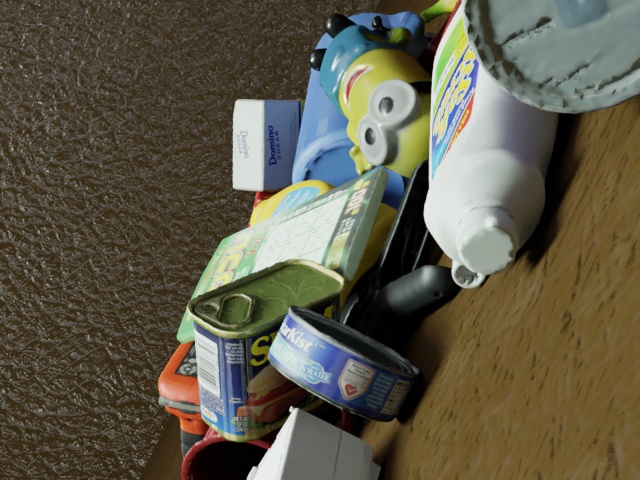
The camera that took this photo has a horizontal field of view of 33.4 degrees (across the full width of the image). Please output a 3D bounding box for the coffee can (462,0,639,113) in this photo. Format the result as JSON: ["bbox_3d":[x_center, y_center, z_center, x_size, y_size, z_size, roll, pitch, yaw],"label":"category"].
[{"bbox_3d":[0.121,-0.132,0.525,0.103,0.102,0.140,-60,6,25],"label":"coffee can"}]

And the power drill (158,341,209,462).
[{"bbox_3d":[-0.077,0.156,0.873,0.184,0.057,0.188,-65,-23,-56],"label":"power drill"}]

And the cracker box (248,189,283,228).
[{"bbox_3d":[-0.043,0.040,1.077,0.213,0.072,0.164,-89,5,-78],"label":"cracker box"}]

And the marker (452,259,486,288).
[{"bbox_3d":[0.090,-0.008,0.643,0.020,0.020,0.121,-60,7,27],"label":"marker"}]

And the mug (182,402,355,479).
[{"bbox_3d":[-0.028,0.140,0.729,0.117,0.093,0.081,-23,21,28],"label":"mug"}]

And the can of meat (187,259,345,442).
[{"bbox_3d":[-0.033,0.070,0.688,0.101,0.058,0.084,-22,-57,-37],"label":"can of meat"}]

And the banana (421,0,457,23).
[{"bbox_3d":[0.166,-0.272,0.998,0.069,0.037,0.198,-33,-13,-37],"label":"banana"}]

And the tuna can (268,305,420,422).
[{"bbox_3d":[0.013,0.073,0.626,0.034,0.086,0.086,-63,6,3],"label":"tuna can"}]

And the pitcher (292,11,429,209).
[{"bbox_3d":[0.038,-0.101,1.008,0.242,0.145,0.149,-77,-25,-56],"label":"pitcher"}]

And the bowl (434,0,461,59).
[{"bbox_3d":[0.145,-0.186,0.782,0.162,0.055,0.162,-62,6,11],"label":"bowl"}]

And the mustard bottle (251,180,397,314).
[{"bbox_3d":[-0.005,0.001,0.858,0.192,0.058,0.096,26,88,56],"label":"mustard bottle"}]

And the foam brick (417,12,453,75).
[{"bbox_3d":[0.110,-0.147,0.899,0.053,0.051,0.078,-54,2,-26],"label":"foam brick"}]

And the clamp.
[{"bbox_3d":[0.047,0.041,0.709,0.120,0.039,0.172,-83,14,-59],"label":"clamp"}]

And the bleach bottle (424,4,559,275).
[{"bbox_3d":[0.102,-0.069,0.614,0.103,0.068,0.250,-59,9,33],"label":"bleach bottle"}]

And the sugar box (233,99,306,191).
[{"bbox_3d":[-0.025,-0.103,1.138,0.175,0.048,0.093,-8,-78,-54],"label":"sugar box"}]
